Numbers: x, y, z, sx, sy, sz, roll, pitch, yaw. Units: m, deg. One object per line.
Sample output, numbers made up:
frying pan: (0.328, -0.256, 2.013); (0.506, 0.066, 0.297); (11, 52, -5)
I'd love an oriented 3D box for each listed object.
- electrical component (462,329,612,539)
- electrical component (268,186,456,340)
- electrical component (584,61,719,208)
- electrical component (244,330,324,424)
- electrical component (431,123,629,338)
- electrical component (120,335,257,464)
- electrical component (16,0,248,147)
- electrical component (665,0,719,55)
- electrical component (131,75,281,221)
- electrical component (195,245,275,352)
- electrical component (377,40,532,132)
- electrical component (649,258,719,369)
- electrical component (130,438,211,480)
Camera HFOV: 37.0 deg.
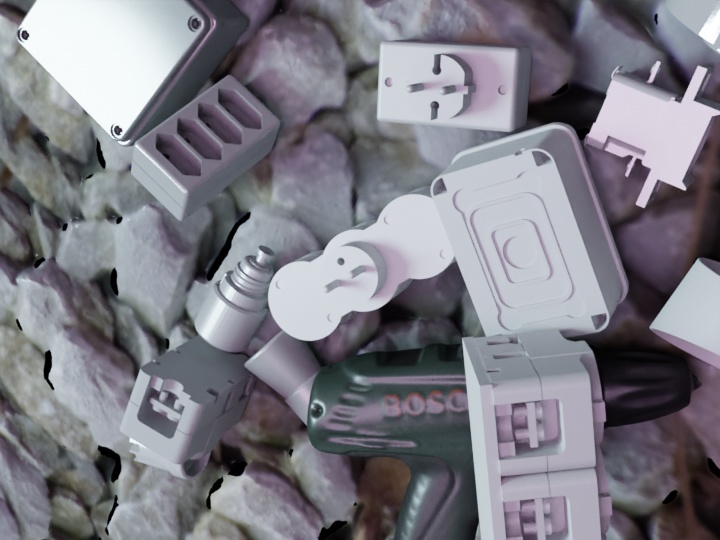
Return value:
electrical component: (0.096, 0.115, 0.573); (0.062, 0.089, 0.150); (-6, 102, 1)
electrical component: (0.000, 0.000, 0.663); (0.138, 0.074, 0.052); (-30, 90, 24)
electrical component: (0.164, -0.080, 0.599); (0.064, 0.042, 0.081); (26, 110, 18)
electrical component: (-0.039, 0.073, 0.714); (0.044, 0.044, 0.065); (-41, 91, 24)
electrical component: (0.099, -0.020, 0.617); (0.078, 0.057, 0.113); (-14, 106, 30)
electrical component: (-0.113, 0.087, 0.719); (0.050, 0.089, 0.055); (28, 111, 13)
electrical component: (-0.148, -0.155, 0.694); (0.108, 0.056, 0.108); (45, 114, 6)
electrical component: (0.207, -0.135, 0.540); (0.099, 0.099, 0.064); (35, 118, 11)
electrical component: (-0.101, -0.069, 0.692); (0.047, 0.083, 0.075); (44, 152, 7)
electrical component: (-0.079, 0.019, 0.717); (0.040, 0.040, 0.078); (35, 112, 11)
electrical component: (0.049, -0.106, 0.618); (0.083, 0.076, 0.047); (8, 105, 20)
electrical component: (0.211, 0.037, 0.579); (0.099, 0.099, 0.064); (29, 105, 13)
electrical component: (-0.135, 0.124, 0.765); (0.046, 0.040, 0.040); (9, 106, 24)
